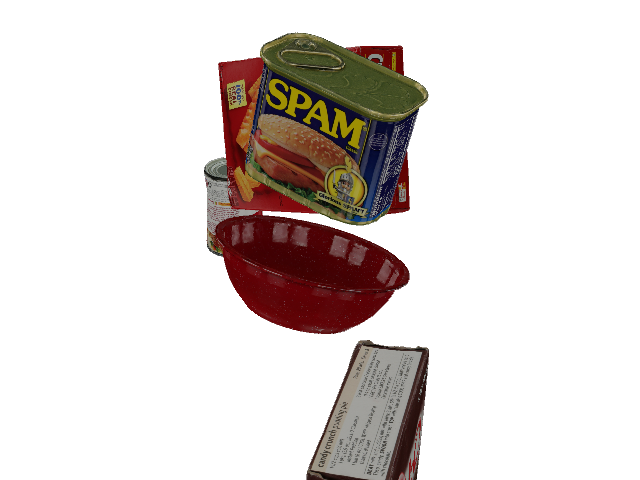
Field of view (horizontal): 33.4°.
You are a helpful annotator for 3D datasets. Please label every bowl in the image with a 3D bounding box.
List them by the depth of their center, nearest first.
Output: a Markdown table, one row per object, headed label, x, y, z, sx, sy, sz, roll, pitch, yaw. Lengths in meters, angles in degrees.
| label | x | y | z | sx | sy | sz | roll | pitch | yaw |
| --- | --- | --- | --- | --- | --- | --- | --- | --- | --- |
| bowl | -0.012 | 0.032 | 0.864 | 0.162 | 0.055 | 0.162 | 13 | 16 | -4 |

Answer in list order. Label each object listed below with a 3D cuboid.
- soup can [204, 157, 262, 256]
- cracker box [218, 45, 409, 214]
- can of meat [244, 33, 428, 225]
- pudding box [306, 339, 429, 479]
| label | x | y | z | sx | sy | sz | roll | pitch | yaw |
| --- | --- | --- | --- | --- | --- | --- | --- | --- | --- |
| soup can | -0.102 | -0.040 | 1.255 | 0.068 | 0.102 | 0.068 | 0 | 28 | 0 |
| cracker box | -0.012 | -0.111 | 1.101 | 0.071 | 0.164 | 0.214 | -10 | 10 | -43 |
| can of meat | 0.006 | -0.067 | 0.656 | 0.102 | 0.084 | 0.057 | 28 | 37 | 20 |
| pudding box | 0.021 | 0.109 | 0.471 | 0.039 | 0.090 | 0.113 | 8 | 25 | 9 |
